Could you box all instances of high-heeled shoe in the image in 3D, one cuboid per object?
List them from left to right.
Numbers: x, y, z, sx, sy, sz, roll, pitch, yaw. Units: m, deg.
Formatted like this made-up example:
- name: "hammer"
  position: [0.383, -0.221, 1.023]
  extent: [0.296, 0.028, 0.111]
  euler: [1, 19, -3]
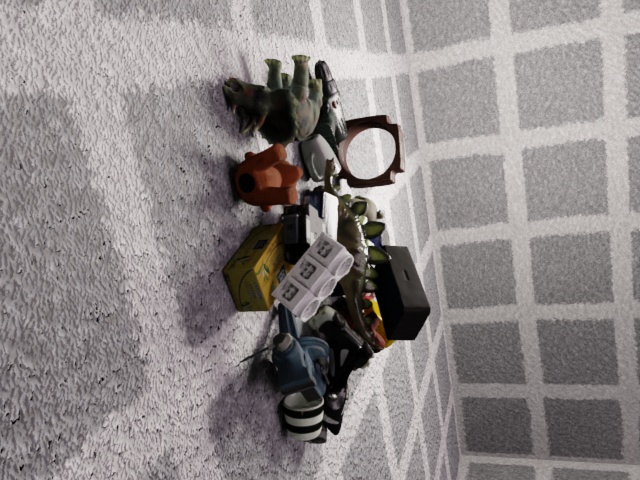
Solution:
- name: "high-heeled shoe"
  position: [0.054, 0.317, 1.159]
  extent: [0.086, 0.145, 0.248]
  euler: [-19, 102, -39]

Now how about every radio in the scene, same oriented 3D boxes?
- name: "radio"
  position: [0.194, 0.131, 1.332]
  extent: [0.230, 0.073, 0.131]
  euler: [-99, -161, -49]

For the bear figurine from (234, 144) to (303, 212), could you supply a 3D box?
- name: "bear figurine"
  position: [-0.080, -0.123, 1.067]
  extent: [0.196, 0.132, 0.120]
  euler: [-20, 98, -62]

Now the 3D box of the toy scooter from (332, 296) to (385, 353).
- name: "toy scooter"
  position: [0.098, 0.206, 1.388]
  extent: [0.075, 0.184, 0.135]
  euler: [-40, 154, -21]

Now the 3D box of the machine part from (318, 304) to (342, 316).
- name: "machine part"
  position: [0.040, 0.246, 1.361]
  extent: [0.079, 0.079, 0.242]
  euler: [-74, 150, -43]

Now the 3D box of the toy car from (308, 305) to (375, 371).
- name: "toy car"
  position: [0.053, 0.235, 1.265]
  extent: [0.201, 0.073, 0.056]
  euler: [48, 7, -26]

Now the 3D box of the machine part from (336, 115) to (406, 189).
- name: "machine part"
  position: [0.148, -0.257, 1.589]
  extent: [0.087, 0.202, 0.201]
  euler: [11, 74, -72]

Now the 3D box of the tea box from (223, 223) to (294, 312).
- name: "tea box"
  position: [-0.110, 0.049, 1.026]
  extent: [0.170, 0.068, 0.098]
  euler: [-66, 144, -54]

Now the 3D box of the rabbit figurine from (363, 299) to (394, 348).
- name: "rabbit figurine"
  position: [0.125, 0.259, 1.507]
  extent: [0.162, 0.173, 0.122]
  euler: [36, 30, -1]

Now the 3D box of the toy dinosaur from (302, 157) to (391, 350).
- name: "toy dinosaur"
  position: [0.066, 0.035, 1.287]
  extent: [0.105, 0.198, 0.471]
  euler: [168, -83, -72]

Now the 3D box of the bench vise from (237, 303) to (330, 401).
- name: "bench vise"
  position: [-0.055, 0.208, 1.080]
  extent: [0.223, 0.129, 0.241]
  euler: [49, 19, -43]

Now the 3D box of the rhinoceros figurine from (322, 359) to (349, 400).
- name: "rhinoceros figurine"
  position: [0.019, 0.324, 1.292]
  extent: [0.190, 0.073, 0.112]
  euler: [52, 39, -55]

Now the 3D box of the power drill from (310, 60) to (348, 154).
- name: "power drill"
  position: [0.012, -0.336, 1.442]
  extent: [0.207, 0.086, 0.231]
  euler: [-84, 161, -46]

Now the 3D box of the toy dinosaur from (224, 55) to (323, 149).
- name: "toy dinosaur"
  position: [-0.061, -0.282, 1.181]
  extent: [0.404, 0.131, 0.192]
  euler: [2, 96, -74]

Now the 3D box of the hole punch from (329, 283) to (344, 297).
- name: "hole punch"
  position: [0.073, 0.108, 1.419]
  extent: [0.116, 0.142, 0.092]
  euler: [-86, 164, -54]

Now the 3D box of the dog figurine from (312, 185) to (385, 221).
- name: "dog figurine"
  position: [0.071, -0.085, 1.403]
  extent: [0.190, 0.172, 0.121]
  euler: [47, 31, -69]

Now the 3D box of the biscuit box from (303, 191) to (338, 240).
- name: "biscuit box"
  position: [-0.002, -0.004, 1.174]
  extent: [0.062, 0.059, 0.202]
  euler: [18, 71, -49]

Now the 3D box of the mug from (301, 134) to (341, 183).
- name: "mug"
  position: [-0.009, -0.204, 1.352]
  extent: [0.107, 0.081, 0.109]
  euler: [63, 35, -22]

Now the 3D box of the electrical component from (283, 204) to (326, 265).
- name: "electrical component"
  position: [-0.032, -0.008, 1.071]
  extent: [0.134, 0.058, 0.115]
  euler: [36, 48, -65]
